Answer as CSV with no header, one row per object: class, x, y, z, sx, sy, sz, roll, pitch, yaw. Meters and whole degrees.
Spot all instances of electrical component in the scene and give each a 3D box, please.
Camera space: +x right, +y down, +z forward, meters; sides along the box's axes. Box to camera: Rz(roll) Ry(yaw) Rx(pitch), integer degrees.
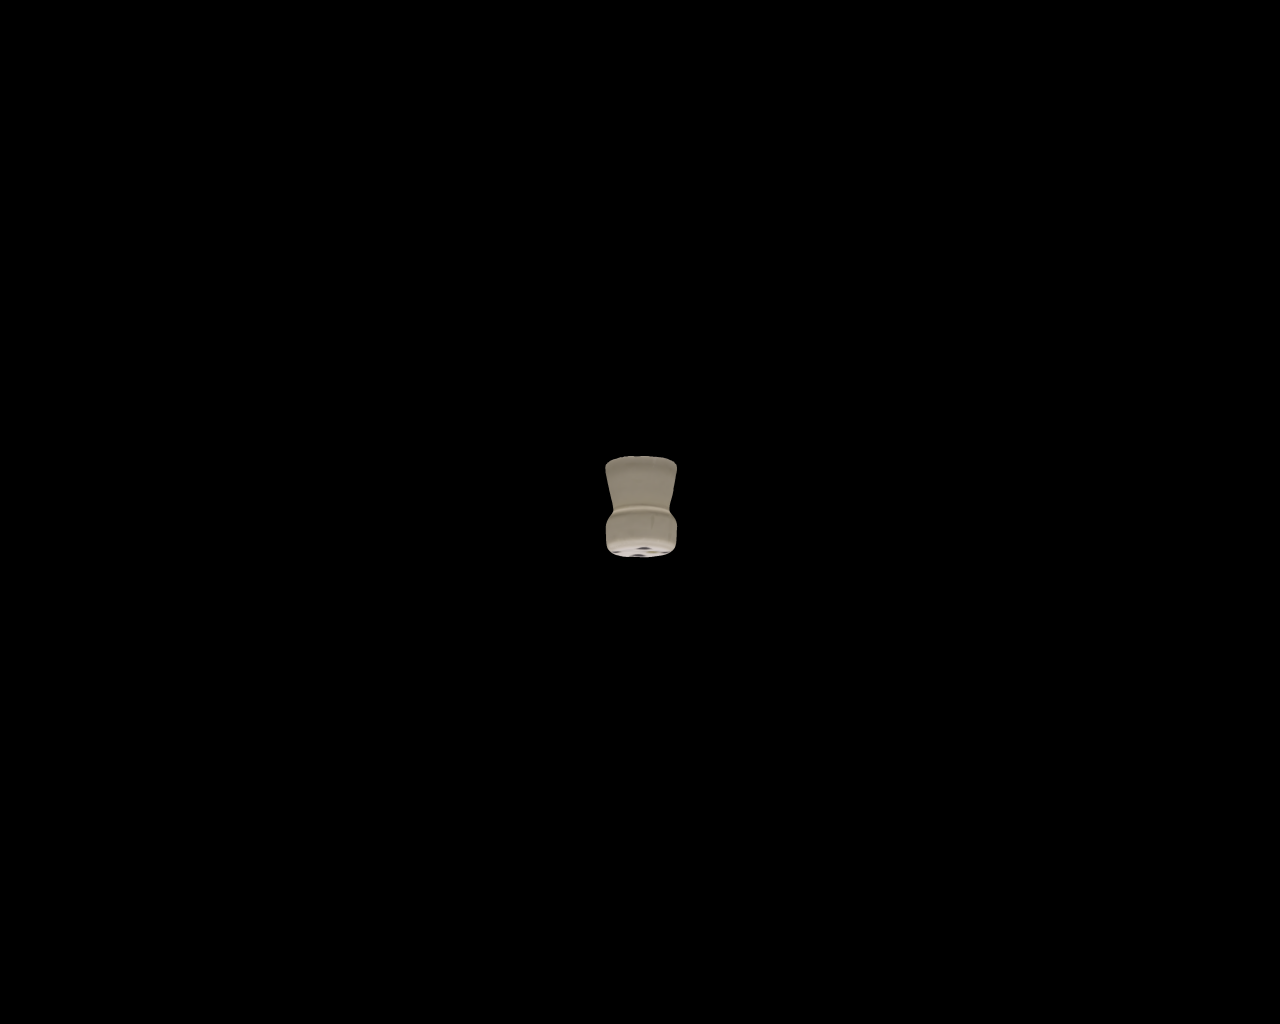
electrical component,0.001,-0.003,0.650,0.045,0.055,0.045,0,-13,0
